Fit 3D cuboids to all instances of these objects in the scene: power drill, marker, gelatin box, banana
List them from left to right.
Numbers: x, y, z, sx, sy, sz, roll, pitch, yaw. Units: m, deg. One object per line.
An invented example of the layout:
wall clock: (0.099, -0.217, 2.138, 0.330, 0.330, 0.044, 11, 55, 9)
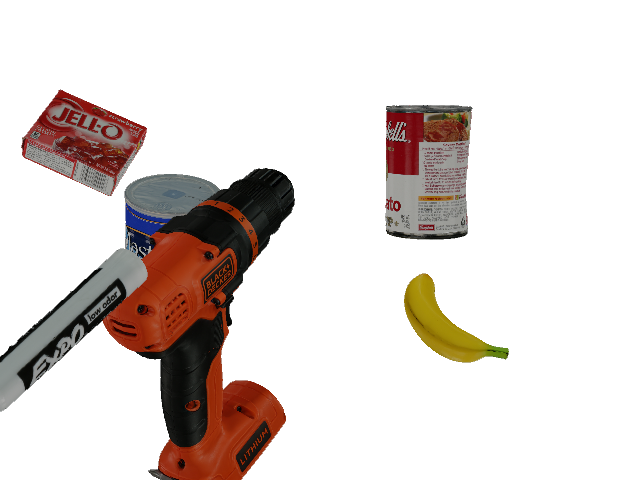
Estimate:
marker: (-0.117, 0.045, 0.446, 0.020, 0.020, 0.121, 0, 35, 40)
gelatin box: (-0.211, -0.089, 0.957, 0.089, 0.073, 0.030, 25, -44, -2)
power drill: (-0.067, 0.062, 0.715, 0.057, 0.188, 0.184, 12, 35, 28)
banana: (0.134, 0.090, 1.205, 0.069, 0.037, 0.198, 4, 23, -25)

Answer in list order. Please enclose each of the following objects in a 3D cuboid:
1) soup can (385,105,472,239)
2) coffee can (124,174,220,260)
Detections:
soup can: (0.086, -0.056, 0.851, 0.068, 0.102, 0.068, 0, 9, 0)
coffee can: (-0.161, 0.012, 1.157, 0.103, 0.140, 0.103, 4, 26, -2)
